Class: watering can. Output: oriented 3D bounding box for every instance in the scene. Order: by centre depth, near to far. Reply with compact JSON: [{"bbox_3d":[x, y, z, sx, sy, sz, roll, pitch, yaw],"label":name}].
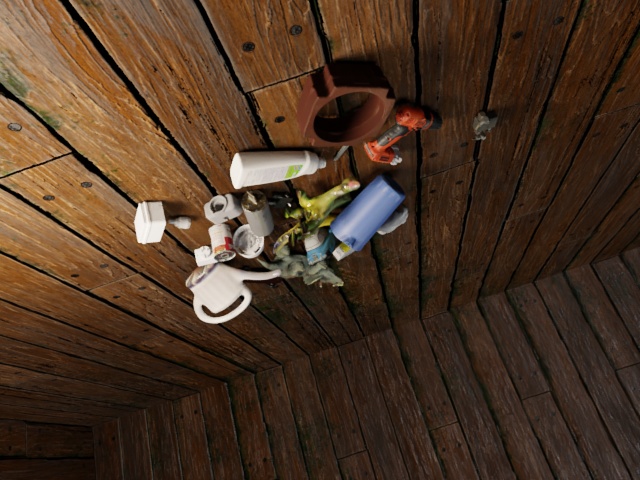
[{"bbox_3d":[-0.319,0.148,1.803,0.345,0.105,0.222,-39,105,10],"label":"watering can"}]

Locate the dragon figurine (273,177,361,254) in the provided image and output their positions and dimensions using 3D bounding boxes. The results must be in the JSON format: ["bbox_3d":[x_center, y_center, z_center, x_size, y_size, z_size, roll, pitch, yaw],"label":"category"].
[{"bbox_3d":[0.005,-0.082,1.622,0.245,0.123,0.403,-19,165,-32],"label":"dragon figurine"}]

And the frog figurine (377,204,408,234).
[{"bbox_3d":[0.251,-0.073,1.797,0.136,0.125,0.158,-47,134,14],"label":"frog figurine"}]
